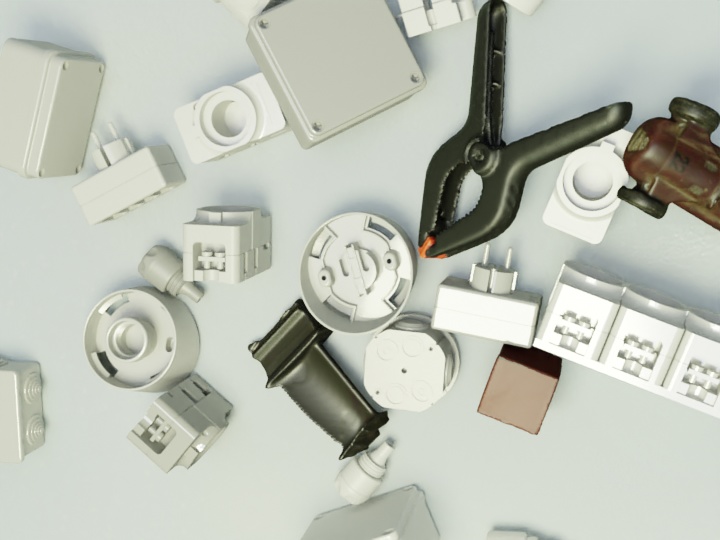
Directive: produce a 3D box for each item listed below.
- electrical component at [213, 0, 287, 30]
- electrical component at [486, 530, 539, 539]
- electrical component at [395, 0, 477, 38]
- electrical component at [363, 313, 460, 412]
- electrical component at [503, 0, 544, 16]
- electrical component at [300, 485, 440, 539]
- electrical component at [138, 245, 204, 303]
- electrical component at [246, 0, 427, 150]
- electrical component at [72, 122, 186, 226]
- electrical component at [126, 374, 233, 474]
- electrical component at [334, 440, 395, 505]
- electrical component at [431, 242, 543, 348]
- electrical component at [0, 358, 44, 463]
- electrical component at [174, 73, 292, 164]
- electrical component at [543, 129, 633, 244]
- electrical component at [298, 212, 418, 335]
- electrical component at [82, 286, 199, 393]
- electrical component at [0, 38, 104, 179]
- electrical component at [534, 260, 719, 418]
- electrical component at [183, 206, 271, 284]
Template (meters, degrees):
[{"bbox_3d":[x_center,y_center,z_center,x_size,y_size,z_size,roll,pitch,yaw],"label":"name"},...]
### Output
[{"bbox_3d":[-0.081,-0.238,0.877,0.051,0.080,0.080,44,106,-2],"label":"electrical component"},{"bbox_3d":[0.141,0.244,0.919,0.078,0.040,0.040,-1,99,14],"label":"electrical component"},{"bbox_3d":[0.055,-0.221,0.864,0.066,0.048,0.055,-14,103,16],"label":"electrical component"},{"bbox_3d":[0.042,0.079,0.911,0.080,0.051,0.080,2,99,14],"label":"electrical component"},{"bbox_3d":[0.127,-0.231,0.840,0.055,0.055,0.047,36,109,6],"label":"electrical component"},{"bbox_3d":[0.004,0.242,0.918,0.109,0.109,0.056,-21,96,16],"label":"electrical component"},{"bbox_3d":[-0.166,0.007,0.960,0.061,0.035,0.035,38,105,3],"label":"electrical component"},{"bbox_3d":[-0.020,-0.169,0.864,0.109,0.056,0.108,-28,92,-12],"label":"electrical component"},{"bbox_3d":[-0.212,-0.092,0.948,0.083,0.047,0.075,-25,92,16],"label":"electrical component"},{"bbox_3d":[-0.154,0.137,0.949,0.056,0.089,0.050,41,106,5],"label":"electrical component"},{"bbox_3d":[0.007,0.175,0.944,0.035,0.035,0.061,41,103,5],"label":"electrical component"},{"bbox_3d":[0.108,0.016,0.887,0.083,0.047,0.075,11,101,12],"label":"electrical component"},{"bbox_3d":[-0.349,0.131,1.017,0.100,0.048,0.099,1,99,13],"label":"electrical component"},{"bbox_3d":[-0.105,-0.128,0.912,0.089,0.056,0.050,-20,94,16],"label":"electrical component"},{"bbox_3d":[0.184,-0.072,0.850,0.050,0.056,0.089,24,104,9],"label":"electrical component"},{"bbox_3d":[0.000,0.000,0.902,0.099,0.064,0.099,2,99,13],"label":"electrical component"},{"bbox_3d":[-0.198,0.064,0.971,0.099,0.064,0.099,0,88,13],"label":"electrical component"},{"bbox_3d":[-0.276,-0.140,0.941,0.057,0.078,0.113,20,103,13],"label":"electrical component"},{"bbox_3d":[0.221,0.049,0.843,0.150,0.089,0.061,21,103,10],"label":"electrical component"},{"bbox_3d":[-0.112,-0.024,0.913,0.050,0.089,0.055,3,100,13],"label":"electrical component"}]
